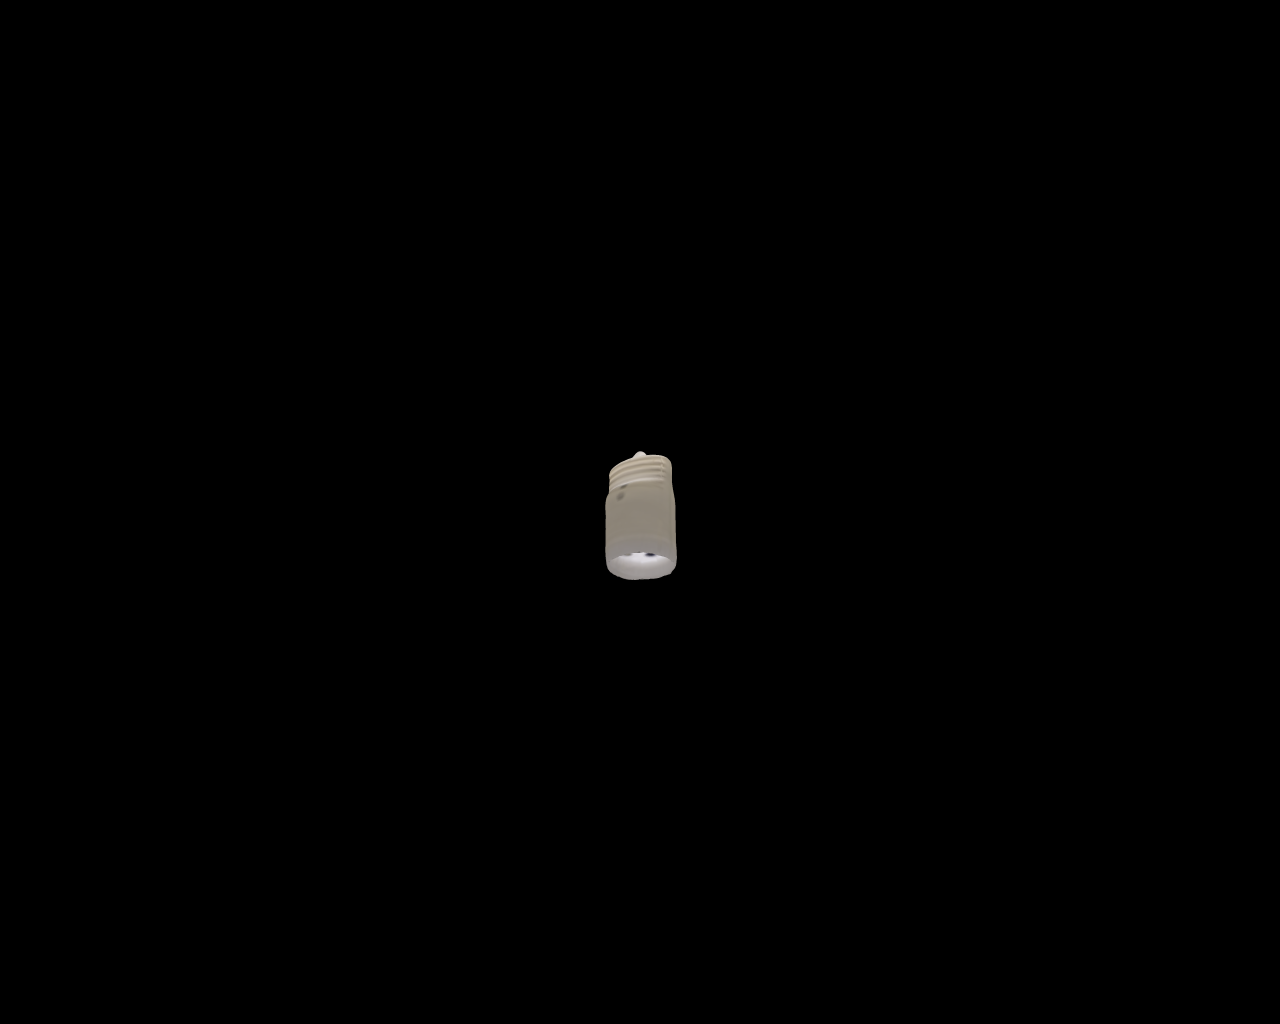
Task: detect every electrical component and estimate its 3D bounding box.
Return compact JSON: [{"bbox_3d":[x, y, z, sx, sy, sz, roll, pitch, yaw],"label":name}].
[{"bbox_3d":[0.001,-0.003,0.650,0.043,0.081,0.043,0,-27,0],"label":"electrical component"}]
